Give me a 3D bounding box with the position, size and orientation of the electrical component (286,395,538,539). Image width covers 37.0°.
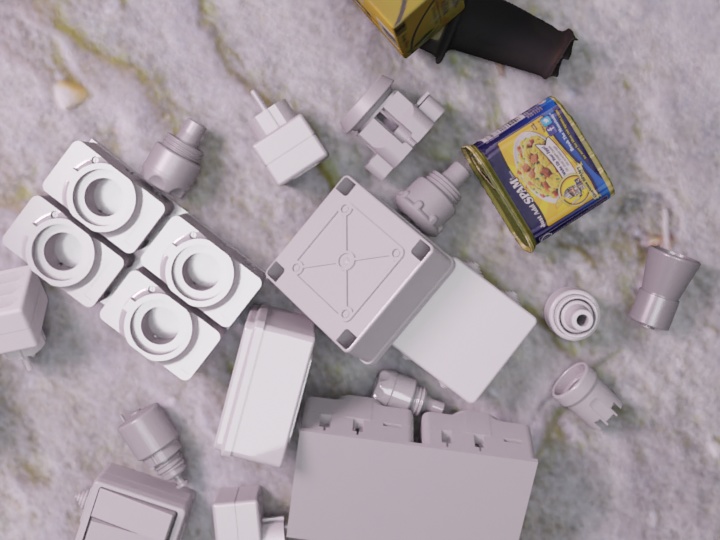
[{"bbox_3d":[0.040,0.170,0.880,0.186,0.060,0.105,8,116,-1],"label":"electrical component"}]

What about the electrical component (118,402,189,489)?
[{"bbox_3d":[-0.170,0.148,0.903,0.040,0.040,0.078,-32,95,3],"label":"electrical component"}]

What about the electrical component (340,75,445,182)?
[{"bbox_3d":[0.021,-0.120,0.870,0.057,0.058,0.078,42,94,-7],"label":"electrical component"}]

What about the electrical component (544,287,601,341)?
[{"bbox_3d":[0.177,0.037,0.883,0.043,0.062,0.043,0,95,0],"label":"electrical component"}]

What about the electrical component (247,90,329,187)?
[{"bbox_3d":[-0.065,-0.112,0.866,0.047,0.065,0.076,-33,95,3],"label":"electrical component"}]

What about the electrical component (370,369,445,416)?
[{"bbox_3d":[0.041,0.107,0.903,0.061,0.035,0.035,20,95,-4],"label":"electrical component"}]

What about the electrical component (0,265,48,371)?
[{"bbox_3d":[-0.283,0.048,0.885,0.047,0.065,0.076,-12,125,1],"label":"electrical component"}]

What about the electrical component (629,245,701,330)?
[{"bbox_3d":[0.250,0.017,0.893,0.044,0.044,0.065,18,100,-2],"label":"electrical component"}]

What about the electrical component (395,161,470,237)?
[{"bbox_3d":[0.063,-0.062,0.883,0.048,0.048,0.062,45,87,-4],"label":"electrical component"}]

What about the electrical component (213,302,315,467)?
[{"bbox_3d":[-0.074,0.090,0.864,0.056,0.108,0.108,15,95,-4],"label":"electrical component"}]

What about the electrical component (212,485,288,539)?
[{"bbox_3d":[-0.081,0.227,0.908,0.076,0.047,0.083,-5,95,-1],"label":"electrical component"}]

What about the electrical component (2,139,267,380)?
[{"bbox_3d":[-0.182,-0.009,0.878,0.186,0.060,0.105,38,94,-4],"label":"electrical component"}]

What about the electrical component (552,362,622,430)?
[{"bbox_3d":[0.191,0.106,0.903,0.046,0.040,0.040,43,94,-10],"label":"electrical component"}]

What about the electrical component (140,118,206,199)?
[{"bbox_3d":[-0.148,-0.093,0.879,0.043,0.043,0.062,30,93,-3],"label":"electrical component"}]

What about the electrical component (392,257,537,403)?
[{"bbox_3d":[0.083,0.047,0.890,0.100,0.048,0.099,37,94,-3],"label":"electrical component"}]

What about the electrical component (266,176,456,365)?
[{"bbox_3d":[0.000,0.000,0.859,0.109,0.056,0.108,42,95,29],"label":"electrical component"}]

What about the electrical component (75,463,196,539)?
[{"bbox_3d":[-0.194,0.206,0.898,0.096,0.061,0.061,19,95,-2],"label":"electrical component"}]
